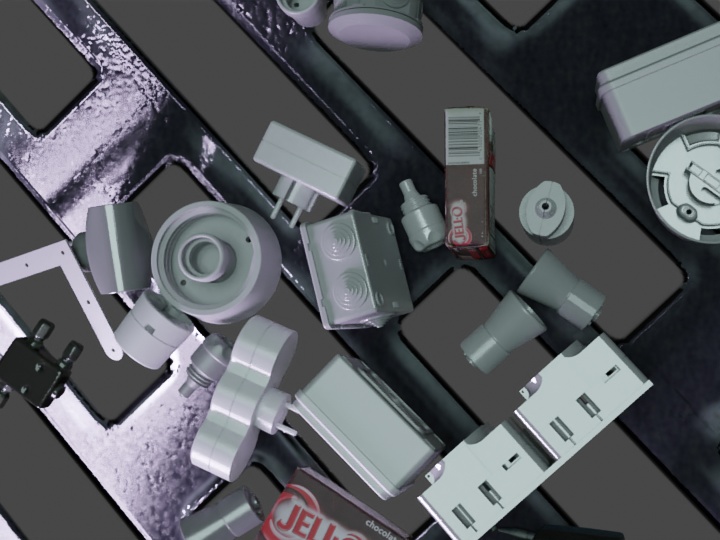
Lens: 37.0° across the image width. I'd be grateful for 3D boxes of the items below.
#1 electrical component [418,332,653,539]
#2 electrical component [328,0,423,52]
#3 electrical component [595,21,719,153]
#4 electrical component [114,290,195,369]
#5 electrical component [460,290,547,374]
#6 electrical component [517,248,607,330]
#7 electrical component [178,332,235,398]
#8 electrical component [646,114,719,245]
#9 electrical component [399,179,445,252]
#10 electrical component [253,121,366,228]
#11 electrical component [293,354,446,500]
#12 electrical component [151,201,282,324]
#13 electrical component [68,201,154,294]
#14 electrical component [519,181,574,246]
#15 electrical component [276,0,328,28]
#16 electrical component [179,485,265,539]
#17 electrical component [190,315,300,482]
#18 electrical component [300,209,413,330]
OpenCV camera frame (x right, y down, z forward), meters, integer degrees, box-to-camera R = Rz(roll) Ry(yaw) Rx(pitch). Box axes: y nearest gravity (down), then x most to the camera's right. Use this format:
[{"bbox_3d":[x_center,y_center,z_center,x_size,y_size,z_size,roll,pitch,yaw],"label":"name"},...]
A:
[{"bbox_3d":[0.134,0.128,0.839,0.186,0.105,0.060,-43,78,5],"label":"electrical component"},{"bbox_3d":[0.015,-0.220,0.909,0.080,0.080,0.051,5,81,12],"label":"electrical component"},{"bbox_3d":[0.248,-0.145,0.856,0.113,0.078,0.057,-22,83,9],"label":"electrical component"},{"bbox_3d":[-0.180,0.053,0.936,0.055,0.055,0.047,42,97,12],"label":"electrical component"},{"bbox_3d":[0.115,0.054,0.883,0.065,0.044,0.044,-44,78,9],"label":"electrical component"},{"bbox_3d":[0.167,0.018,0.876,0.065,0.044,0.044,36,92,8],"label":"electrical component"},{"bbox_3d":[-0.134,0.085,0.933,0.035,0.035,0.061,43,96,12],"label":"electrical component"},{"bbox_3d":[0.276,-0.068,0.850,0.099,0.064,0.099,-1,84,12],"label":"electrical component"},{"bbox_3d":[0.050,-0.048,0.909,0.035,0.035,0.061,-25,78,8],"label":"electrical component"},{"bbox_3d":[-0.051,-0.074,0.925,0.083,0.047,0.075,26,90,12],"label":"electrical component"},{"bbox_3d":[0.010,0.124,0.863,0.109,0.109,0.056,44,91,12],"label":"electrical component"},{"bbox_3d":[-0.127,-0.008,0.927,0.108,0.060,0.108,-1,84,11],"label":"electrical component"},{"bbox_3d":[-0.228,-0.018,0.956,0.079,0.044,0.077,-6,94,26],"label":"electrical component"},{"bbox_3d":[0.150,-0.045,0.864,0.043,0.081,0.043,-1,84,11],"label":"electrical component"},{"bbox_3d":[-0.049,-0.235,0.940,0.040,0.046,0.040,-1,85,11],"label":"electrical component"},{"bbox_3d":[-0.114,0.213,0.914,0.065,0.044,0.044,-32,79,2],"label":"electrical component"},{"bbox_3d":[-0.082,0.115,0.910,0.074,0.052,0.138,23,89,13],"label":"electrical component"},{"bbox_3d":[0.000,0.000,0.882,0.048,0.100,0.099,-17,81,22],"label":"electrical component"}]
